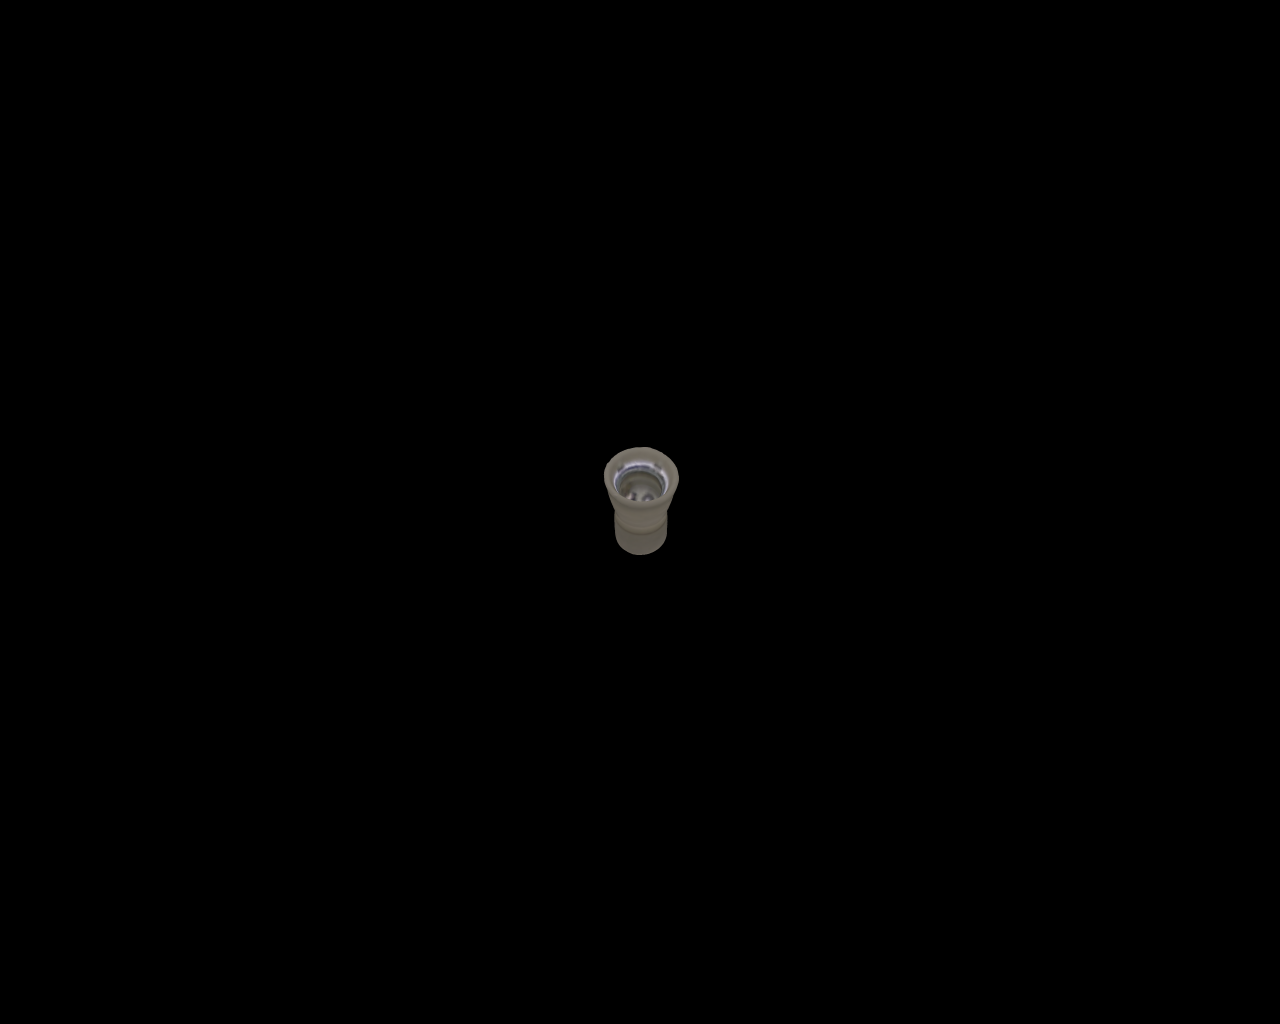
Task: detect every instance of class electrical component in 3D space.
[{"bbox_3d":[0.001,-0.003,0.650,0.044,0.044,0.065,0,-37,0],"label":"electrical component"}]
